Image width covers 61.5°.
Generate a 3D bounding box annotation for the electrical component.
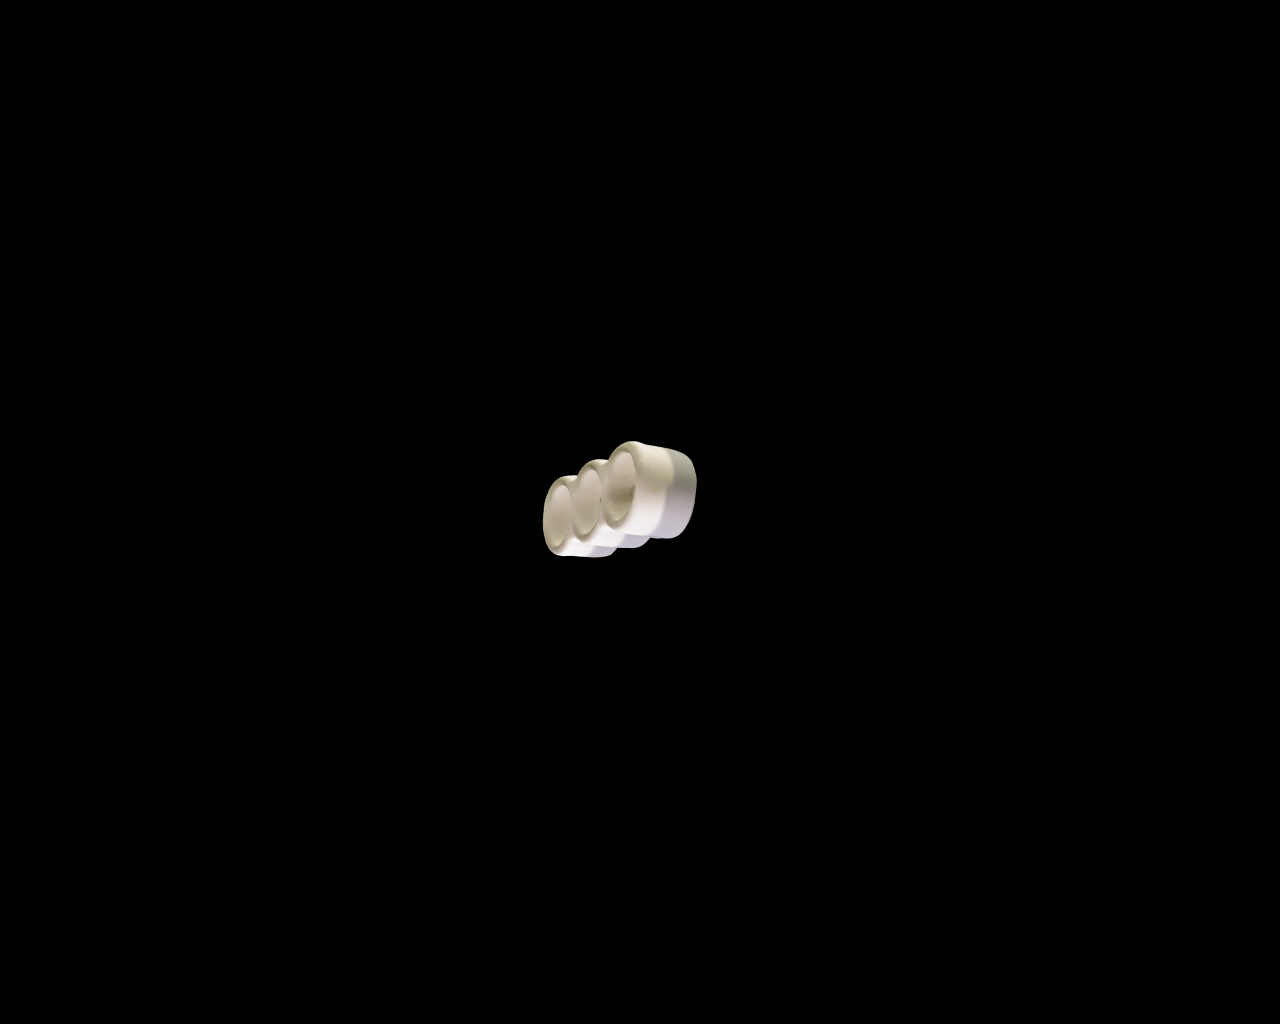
[{"bbox_3d":[0.001,-0.003,0.650,0.074,0.052,0.138,6,-13,-27],"label":"electrical component"}]
